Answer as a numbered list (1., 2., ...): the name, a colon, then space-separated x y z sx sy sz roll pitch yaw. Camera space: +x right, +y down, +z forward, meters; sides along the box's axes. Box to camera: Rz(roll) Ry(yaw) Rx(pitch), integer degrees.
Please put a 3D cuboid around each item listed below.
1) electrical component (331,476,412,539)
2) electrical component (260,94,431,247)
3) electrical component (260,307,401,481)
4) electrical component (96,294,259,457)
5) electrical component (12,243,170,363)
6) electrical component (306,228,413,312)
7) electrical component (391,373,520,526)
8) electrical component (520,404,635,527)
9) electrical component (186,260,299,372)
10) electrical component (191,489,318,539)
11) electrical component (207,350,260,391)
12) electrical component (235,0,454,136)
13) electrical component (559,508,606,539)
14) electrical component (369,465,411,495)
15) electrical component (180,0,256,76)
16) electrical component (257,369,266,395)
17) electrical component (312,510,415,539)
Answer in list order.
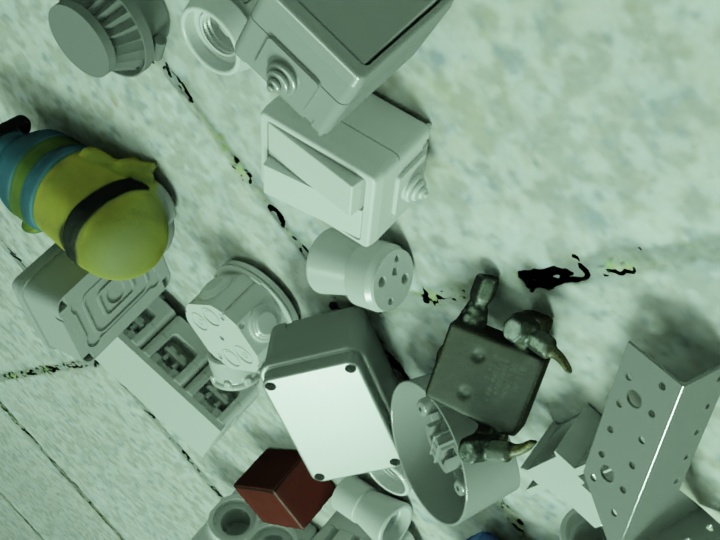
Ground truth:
1. electrical component: 0.007 0.207 0.938 0.065 0.044 0.044 27 146 34
2. electrical component: -0.007 -0.059 0.605 0.096 0.061 0.061 32 148 18
3. electrical component: -0.016 0.091 0.774 0.078 0.057 0.113 -14 124 15
4. electrical component: -0.169 0.087 0.974 0.150 0.061 0.089 42 149 3
5. electrical component: -0.222 0.010 0.893 0.057 0.113 0.078 20 142 30
6. electrical component: 0.000 0.000 0.687 0.055 0.045 0.045 17 140 37
7. electrical component: 0.062 0.113 0.709 0.099 0.064 0.099 158 90 -81
8. electrical component: 0.145 0.125 0.675 0.064 0.042 0.081 41 150 0
9. electrical component: -0.091 0.037 0.832 0.080 0.051 0.080 30 147 22
10. electrical component: -0.089 0.297 1.111 0.150 0.089 0.061 29 146 23
11. electrical component: -0.107 0.066 0.895 0.048 0.048 0.062 19 135 35
12. electrical component: -0.010 -0.115 0.506 0.062 0.096 0.061 44 149 -1
13. electrical component: 0.162 0.196 0.743 0.044 0.044 0.065 23 149 31
14. electrical component: 0.033 0.142 0.820 0.040 0.046 0.040 30 147 22
15. electrical component: -0.063 -0.137 0.581 0.066 0.055 0.048 -7 123 53
16. electrical component: -0.055 0.092 0.864 0.079 0.044 0.077 28 146 25
17. electrical component: 0.010 0.253 0.975 0.089 0.055 0.050 9 135 44
